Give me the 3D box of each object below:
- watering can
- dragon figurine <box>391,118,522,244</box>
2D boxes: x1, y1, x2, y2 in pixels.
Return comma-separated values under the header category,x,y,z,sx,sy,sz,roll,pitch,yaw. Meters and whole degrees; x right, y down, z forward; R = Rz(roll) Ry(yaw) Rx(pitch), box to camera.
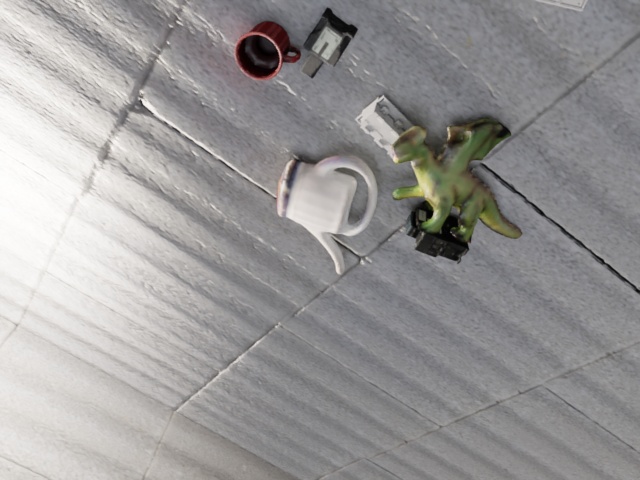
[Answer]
category,x,y,z,sx,sy,sz,roll,pitch,yaw
watering can,0.004,-0.060,1.188,0.224,0.106,0.339,18,132,2
dragon figurine,0.304,-0.128,1.044,0.409,0.125,0.238,9,125,-23
